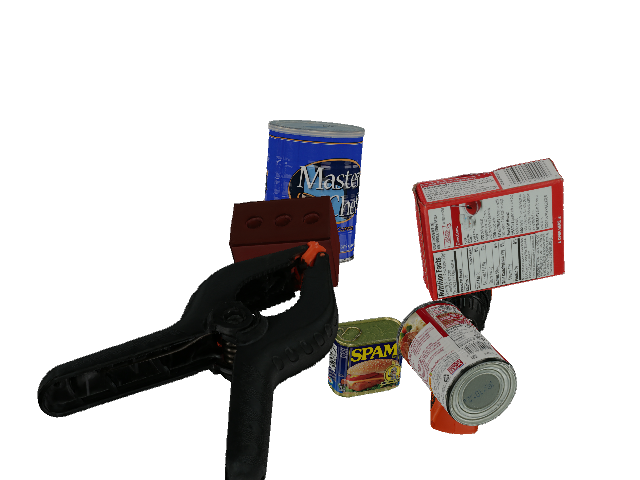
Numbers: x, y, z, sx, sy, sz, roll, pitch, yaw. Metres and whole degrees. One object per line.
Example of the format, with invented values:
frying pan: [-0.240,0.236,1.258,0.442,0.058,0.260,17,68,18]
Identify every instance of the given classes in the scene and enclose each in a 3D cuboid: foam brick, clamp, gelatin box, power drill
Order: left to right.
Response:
clamp: [-0.037,0.058,0.523,0.120,0.039,0.171,31,47,27]
foam brick: [-0.026,0.004,0.819,0.078,0.051,0.053,-5,39,5]
power drill: [0.153,0.112,1.152,0.057,0.188,0.184,7,25,8]
gelatin box: [0.105,-0.007,0.665,0.089,0.073,0.030,-11,34,-1]

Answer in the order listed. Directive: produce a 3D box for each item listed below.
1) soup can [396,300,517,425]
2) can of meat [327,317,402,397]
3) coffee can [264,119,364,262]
soup can: [0.118,0.105,0.930,0.068,0.068,0.102,0,26,-23]
can of meat: [0.061,0.155,1.418,0.102,0.084,0.057,-6,26,-22]
coffee can: [-0.009,-0.054,1.145,0.103,0.140,0.103,4,11,-1]
